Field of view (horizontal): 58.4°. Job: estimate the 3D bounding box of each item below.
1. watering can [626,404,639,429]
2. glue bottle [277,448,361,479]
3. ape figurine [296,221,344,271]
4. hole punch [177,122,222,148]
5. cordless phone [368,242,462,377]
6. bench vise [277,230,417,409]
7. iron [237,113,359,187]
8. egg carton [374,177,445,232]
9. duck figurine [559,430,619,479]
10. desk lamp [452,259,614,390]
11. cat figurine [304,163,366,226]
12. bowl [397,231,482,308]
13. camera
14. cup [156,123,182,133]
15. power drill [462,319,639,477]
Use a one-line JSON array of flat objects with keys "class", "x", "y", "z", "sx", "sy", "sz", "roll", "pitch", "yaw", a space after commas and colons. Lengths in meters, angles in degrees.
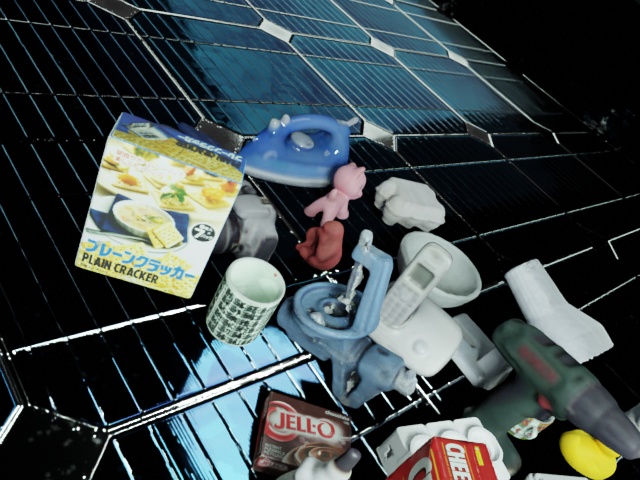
[{"class": "watering can", "x": 0.616, "y": 0.290, "z": 0.971, "sx": 0.173, "sy": 0.194, "sz": 0.100, "roll": -1, "pitch": 46, "yaw": -38}, {"class": "glue bottle", "x": -0.005, "y": 0.252, "z": 0.570, "sx": 0.078, "sy": 0.173, "sz": 0.037, "roll": 37, "pitch": 35, "yaw": 8}, {"class": "ape figurine", "x": 0.009, "y": 0.003, "z": 0.955, "sx": 0.076, "sy": 0.092, "sz": 0.078, "roll": 25, "pitch": 35, "yaw": -9}, {"class": "hole punch", "x": -0.196, "y": -0.146, "z": 0.985, "sx": 0.101, "sy": 0.091, "sz": 0.108, "roll": -16, "pitch": 56, "yaw": -47}, {"class": "cordless phone", "x": 0.163, "y": 0.104, "z": 0.867, "sx": 0.147, "sy": 0.185, "sz": 0.094, "roll": 37, "pitch": 35, "yaw": 8}, {"class": "bench vise", "x": 0.061, "y": 0.101, "z": 0.763, "sx": 0.207, "sy": 0.219, "sz": 0.122, "roll": 33, "pitch": 35, "yaw": 2}, {"class": "iron", "x": -0.041, "y": -0.191, "z": 1.112, "sx": 0.259, "sy": 0.141, "sz": 0.118, "roll": -3, "pitch": 48, "yaw": -39}, {"class": "egg carton", "x": 0.188, "y": -0.074, "z": 1.204, "sx": 0.151, "sy": 0.069, "sz": 0.107, "roll": 7, "pitch": 41, "yaw": -30}, {"class": "duck figurine", "x": 0.437, "y": 0.320, "z": 0.894, "sx": 0.105, "sy": 0.086, "sz": 0.077, "roll": 23, "pitch": 36, "yaw": -12}, {"class": "desk lamp", "x": 0.314, "y": 0.147, "z": 0.903, "sx": 0.118, "sy": 0.213, "sz": 0.202, "roll": -10, "pitch": 52, "yaw": -44}, {"class": "cat figurine", "x": 0.041, "y": -0.094, "z": 1.076, "sx": 0.067, "sy": 0.117, "sz": 0.128, "roll": 37, "pitch": 35, "yaw": 9}, {"class": "bowl", "x": 0.203, "y": 0.066, "z": 1.039, "sx": 0.168, "sy": 0.074, "sz": 0.167, "roll": 20, "pitch": 36, "yaw": -16}, {"class": "camera", "x": -0.146, "y": -0.033, "z": 0.876, "sx": 0.137, "sy": 0.100, "sz": 0.143, "roll": -5, "pitch": 48, "yaw": -40}, {"class": "cup", "x": -0.266, "y": -0.122, "z": 0.899, "sx": 0.118, "sy": 0.095, "sz": 0.091, "roll": -4, "pitch": 48, "yaw": -39}, {"class": "power drill", "x": 0.294, "y": 0.234, "z": 0.785, "sx": 0.076, "sy": 0.208, "sz": 0.229, "roll": 0, "pitch": 46, "yaw": -37}]
